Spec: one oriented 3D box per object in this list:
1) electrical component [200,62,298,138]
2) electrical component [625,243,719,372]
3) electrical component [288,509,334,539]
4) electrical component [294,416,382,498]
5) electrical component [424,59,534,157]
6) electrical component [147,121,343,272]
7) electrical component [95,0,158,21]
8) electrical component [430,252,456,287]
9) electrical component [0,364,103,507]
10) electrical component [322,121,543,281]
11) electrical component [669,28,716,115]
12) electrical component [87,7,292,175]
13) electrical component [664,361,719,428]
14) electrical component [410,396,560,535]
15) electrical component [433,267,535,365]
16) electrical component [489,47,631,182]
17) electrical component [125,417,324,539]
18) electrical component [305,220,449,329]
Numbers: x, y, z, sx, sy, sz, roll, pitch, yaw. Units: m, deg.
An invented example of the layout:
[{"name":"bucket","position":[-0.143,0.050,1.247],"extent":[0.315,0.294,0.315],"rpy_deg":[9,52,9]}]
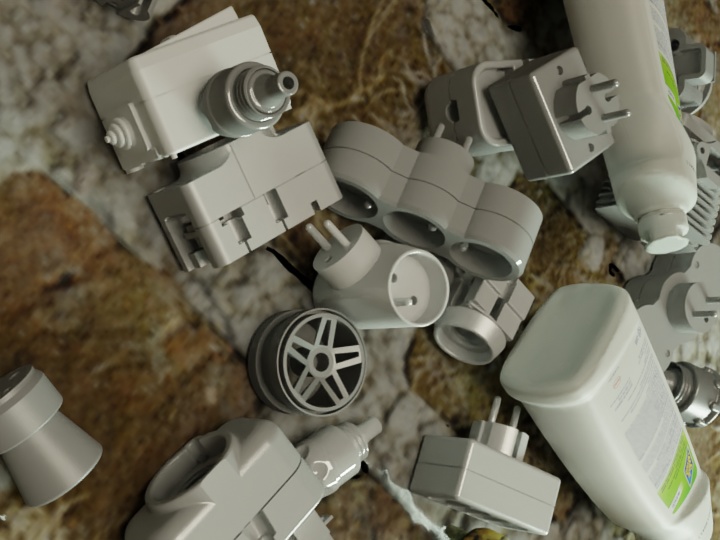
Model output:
[{"name":"electrical component","position":[-0.051,-0.085,0.522],"extent":[0.035,0.061,0.035],"rpy_deg":[3,85,-35]},{"name":"electrical component","position":[0.235,0.028,0.789],"extent":[0.138,0.074,0.052],"rpy_deg":[-38,108,-32]},{"name":"electrical component","position":[-0.035,0.167,0.603],"extent":[0.066,0.048,0.055],"rpy_deg":[-40,101,-31]},{"name":"electrical component","position":[-0.012,0.105,0.630],"extent":[0.061,0.035,0.035],"rpy_deg":[-31,104,-36]},{"name":"electrical component","position":[0.092,-0.105,0.705],"extent":[0.095,0.059,0.053],"rpy_deg":[-10,92,-36]},{"name":"electrical component","position":[-0.065,-0.045,0.594],"extent":[0.089,0.050,0.055],"rpy_deg":[-33,105,-33]},{"name":"electrical component","position":[-0.119,-0.161,0.572],"extent":[0.040,0.040,0.046],"rpy_deg":[26,78,-31]},{"name":"electrical component","position":[0.048,-0.016,0.682],"extent":[0.035,0.035,0.061],"rpy_deg":[32,66,-29]},{"name":"electrical component","position":[-0.159,0.080,0.521],"extent":[0.045,0.045,0.055],"rpy_deg":[-43,110,-30]},{"name":"electrical component","position":[0.045,-0.055,0.648],"extent":[0.138,0.052,0.073],"rpy_deg":[24,68,-2]},{"name":"electrical component","position":[0.228,-0.144,0.801],"extent":[0.057,0.078,0.058],"rpy_deg":[12,80,-53]},{"name":"electrical component","position":[-0.097,-0.094,0.568],"extent":[0.096,0.062,0.061],"rpy_deg":[-29,103,-33]},{"name":"electrical component","position":[0.237,0.088,0.804],"extent":[0.062,0.048,0.048],"rpy_deg":[23,73,-26]},{"name":"electrical component","position":[0.086,0.120,0.691],"extent":[0.083,0.047,0.075],"rpy_deg":[28,71,-31]},{"name":"electrical component","position":[0.077,0.027,0.694],"extent":[0.066,0.048,0.055],"rpy_deg":[46,55,-24]},{"name":"electrical component","position":[0.129,-0.096,0.645],"extent":[0.047,0.077,0.065],"rpy_deg":[-34,106,-32]},{"name":"electrical component","position":[-0.074,0.126,0.572],"extent":[0.095,0.054,0.059],"rpy_deg":[-46,111,-29]},{"name":"electrical component","position":[0.000,0.000,0.621],"extent":[0.079,0.077,0.044],"rpy_deg":[47,62,-23]}]
